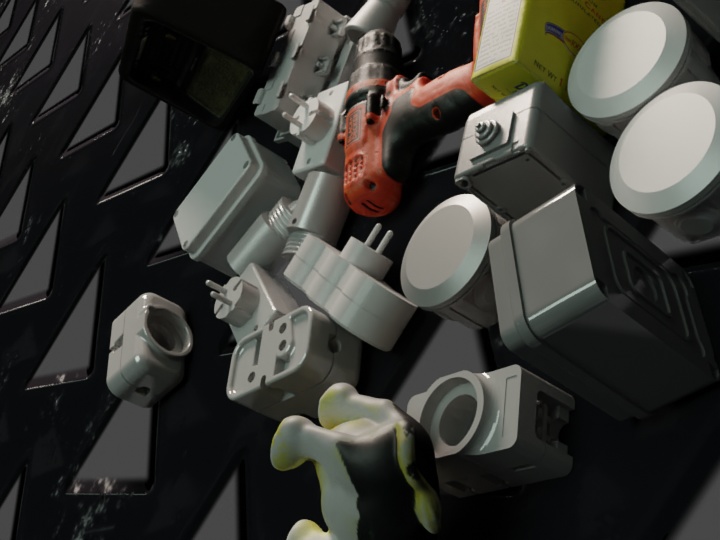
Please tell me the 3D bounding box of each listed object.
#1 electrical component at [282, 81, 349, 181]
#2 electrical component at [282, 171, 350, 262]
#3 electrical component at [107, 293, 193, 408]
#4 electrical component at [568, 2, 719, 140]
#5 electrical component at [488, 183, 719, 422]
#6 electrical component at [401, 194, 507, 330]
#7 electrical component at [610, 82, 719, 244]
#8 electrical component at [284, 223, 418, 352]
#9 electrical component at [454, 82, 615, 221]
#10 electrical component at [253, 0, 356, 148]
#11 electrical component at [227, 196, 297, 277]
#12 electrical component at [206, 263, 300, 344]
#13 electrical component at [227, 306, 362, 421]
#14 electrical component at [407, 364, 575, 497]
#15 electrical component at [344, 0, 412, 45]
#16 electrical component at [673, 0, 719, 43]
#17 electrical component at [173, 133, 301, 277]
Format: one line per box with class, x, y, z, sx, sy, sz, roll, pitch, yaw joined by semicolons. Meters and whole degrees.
electrical component;-0.034;-0.122;0.915;0.047;0.076;0.083;-10;57;51
electrical component;-0.037;-0.035;0.880;0.043;0.043;0.081;1;66;55
electrical component;-0.196;0.072;1.007;0.059;0.054;0.095;-39;37;30
electrical component;0.170;-0.115;0.645;0.080;0.051;0.080;-30;43;33
electrical component;0.123;0.020;0.548;0.057;0.113;0.078;-34;40;32
electrical component;0.069;-0.004;0.701;0.080;0.051;0.080;-34;41;35
electrical component;0.182;-0.057;0.587;0.080;0.051;0.080;-34;40;35
electrical component;0.000;0.000;0.792;0.073;0.052;0.138;-58;32;3
electrical component;0.105;-0.070;0.660;0.062;0.096;0.061;-22;44;45
electrical component;-0.047;-0.183;0.994;0.079;0.063;0.121;-4;61;53
electrical component;-0.073;-0.029;0.926;0.081;0.043;0.043;-49;34;17
electrical component;-0.093;0.030;0.876;0.047;0.076;0.083;-52;33;12
electrical component;-0.045;0.072;0.791;0.095;0.059;0.053;-28;44;40
electrical component;0.070;0.093;0.618;0.089;0.056;0.050;-24;47;43
electrical component;0.020;-0.231;0.961;0.044;0.044;0.065;13;71;57
electrical component;0.214;-0.188;0.593;0.108;0.109;0.056;-49;31;18
electrical component;-0.117;-0.061;0.999;0.113;0.057;0.078;-51;33;15
